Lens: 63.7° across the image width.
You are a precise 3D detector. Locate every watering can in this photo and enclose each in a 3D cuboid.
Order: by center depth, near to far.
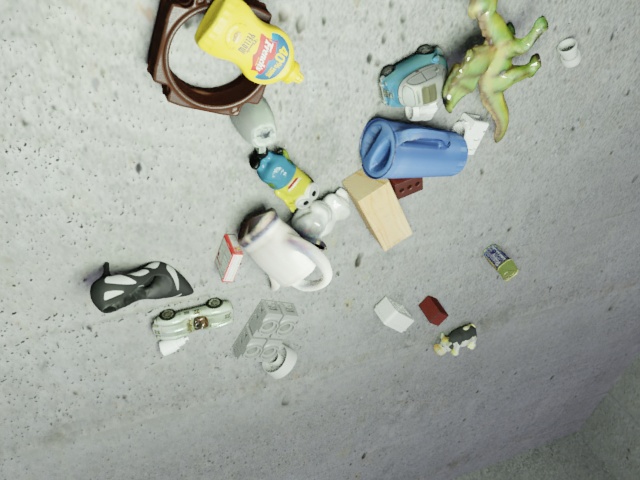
[{"bbox_3d":[-0.102,0.041,1.190,0.106,0.223,0.344,-50,14,-27],"label":"watering can"}]

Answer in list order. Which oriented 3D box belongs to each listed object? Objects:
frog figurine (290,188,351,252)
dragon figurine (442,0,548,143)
[{"bbox_3d":[0.004,-0.061,1.212,0.123,0.161,0.135,21,-12,15],"label":"frog figurine"},{"bbox_3d":[0.346,-0.348,1.100,0.245,0.400,0.124,-24,43,-22],"label":"dragon figurine"}]
